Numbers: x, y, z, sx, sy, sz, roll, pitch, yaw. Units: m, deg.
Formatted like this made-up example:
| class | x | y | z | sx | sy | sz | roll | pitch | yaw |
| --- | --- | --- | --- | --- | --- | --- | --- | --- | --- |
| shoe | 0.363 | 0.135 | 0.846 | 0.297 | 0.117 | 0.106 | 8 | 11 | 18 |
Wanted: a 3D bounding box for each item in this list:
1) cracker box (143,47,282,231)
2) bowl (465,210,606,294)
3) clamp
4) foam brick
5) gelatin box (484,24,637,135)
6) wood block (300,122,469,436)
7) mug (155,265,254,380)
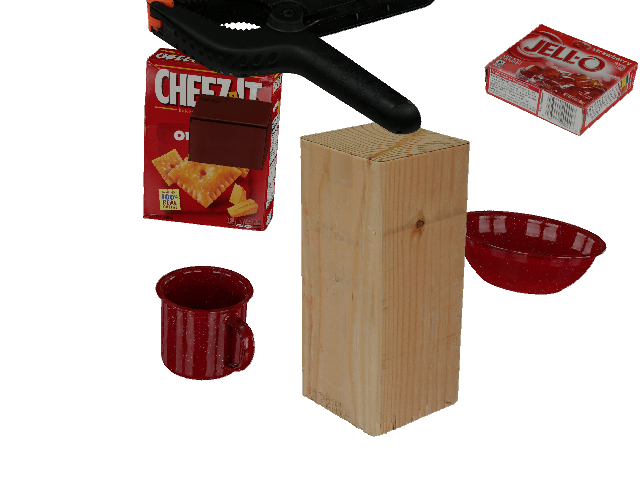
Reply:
| class | x | y | z | sx | sy | sz | roll | pitch | yaw |
| --- | --- | --- | --- | --- | --- | --- | --- | --- | --- |
| cracker box | -0.139 | -0.126 | 1.359 | 0.164 | 0.214 | 0.072 | 7 | 24 | 5 |
| bowl | 0.216 | 0.016 | 1.130 | 0.162 | 0.055 | 0.162 | 6 | 17 | -2 |
| clamp | -0.019 | -0.139 | 0.744 | 0.210 | 0.164 | 0.036 | 4 | -43 | -1 |
| foam brick | -0.089 | -0.109 | 1.065 | 0.078 | 0.051 | 0.053 | 8 | 35 | 2 |
| gelatin box | 0.181 | -0.124 | 0.808 | 0.089 | 0.030 | 0.073 | 32 | 54 | 31 |
| wood block | 0.046 | 0.025 | 0.791 | 0.090 | 0.206 | 0.090 | -15 | 24 | -36 |
| mug | -0.104 | 0.085 | 1.026 | 0.117 | 0.081 | 0.093 | 26 | 32 | 37 |
